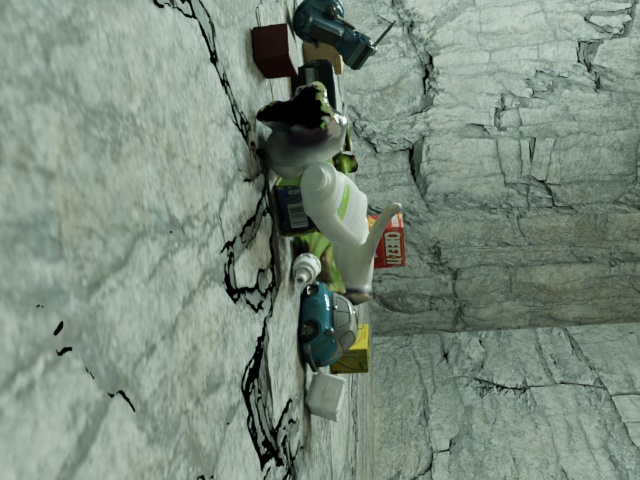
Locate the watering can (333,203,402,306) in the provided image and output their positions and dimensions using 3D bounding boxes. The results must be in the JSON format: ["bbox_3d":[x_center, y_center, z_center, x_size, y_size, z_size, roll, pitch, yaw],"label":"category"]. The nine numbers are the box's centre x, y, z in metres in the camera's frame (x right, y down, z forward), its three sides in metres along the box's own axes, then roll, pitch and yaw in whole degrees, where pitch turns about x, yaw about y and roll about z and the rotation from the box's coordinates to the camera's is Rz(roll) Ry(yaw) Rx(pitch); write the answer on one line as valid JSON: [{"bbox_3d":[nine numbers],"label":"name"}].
[{"bbox_3d":[0.082,0.036,1.167,0.345,0.104,0.226,161,-67,-65],"label":"watering can"}]

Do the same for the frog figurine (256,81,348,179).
[{"bbox_3d":[-0.023,-0.144,0.783,0.139,0.123,0.156,-54,164,-24],"label":"frog figurine"}]

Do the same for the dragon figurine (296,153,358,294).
[{"bbox_3d":[0.003,-0.050,0.993,0.249,0.122,0.401,-76,158,-45],"label":"dragon figurine"}]
